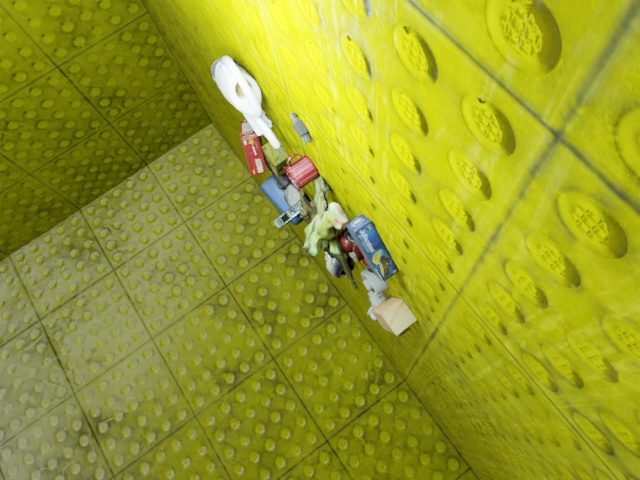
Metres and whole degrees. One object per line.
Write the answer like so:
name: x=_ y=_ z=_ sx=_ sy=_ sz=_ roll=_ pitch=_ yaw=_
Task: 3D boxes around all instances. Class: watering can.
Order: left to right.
watering can: x=-0.240 y=-0.455 z=1.664 sx=0.228 sy=0.104 sz=0.340 roll=50 pitch=172 yaw=42

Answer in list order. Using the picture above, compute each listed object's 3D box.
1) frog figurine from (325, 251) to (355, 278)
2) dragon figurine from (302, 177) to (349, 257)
frog figurine: x=0.062 y=0.083 z=2.229 sx=0.161 sy=0.122 sz=0.136 roll=36 pitch=-176 yaw=33
dragon figurine: x=0.005 y=-0.084 z=1.660 sx=0.415 sy=0.122 sz=0.240 roll=-138 pitch=51 yaw=-67
